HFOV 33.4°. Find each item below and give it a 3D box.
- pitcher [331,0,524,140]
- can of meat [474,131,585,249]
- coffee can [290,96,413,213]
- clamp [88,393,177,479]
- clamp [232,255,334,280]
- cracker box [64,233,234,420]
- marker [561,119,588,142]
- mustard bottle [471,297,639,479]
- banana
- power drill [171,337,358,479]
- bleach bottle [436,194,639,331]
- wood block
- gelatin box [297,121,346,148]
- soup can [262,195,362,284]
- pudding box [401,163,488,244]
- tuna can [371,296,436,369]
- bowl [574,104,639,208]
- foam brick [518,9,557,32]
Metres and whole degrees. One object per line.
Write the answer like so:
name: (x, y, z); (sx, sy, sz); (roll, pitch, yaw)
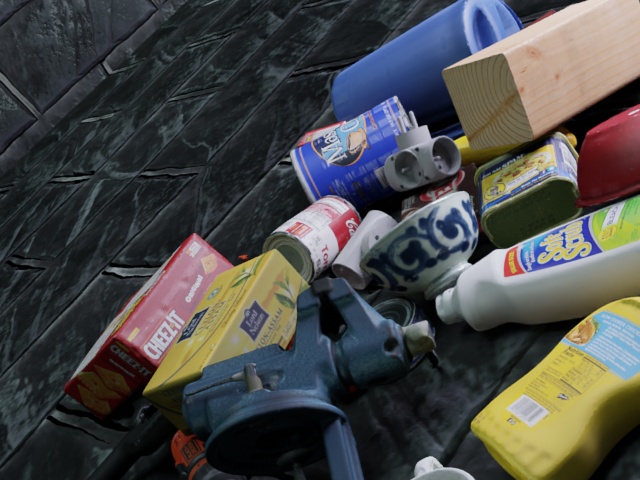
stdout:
pitcher: (0.131, -0.194, 1.323); (0.243, 0.145, 0.149); (-21, 16, 43)
can of meat: (0.201, -0.046, 1.022); (0.102, 0.057, 0.084); (-28, 27, 23)
coffee can: (0.050, -0.090, 1.244); (0.140, 0.102, 0.103); (-27, 25, 9)
clamp: (-0.185, 0.202, 1.111); (0.210, 0.036, 0.164); (-37, 20, 51)
clamp: (-0.071, 0.044, 1.240); (0.120, 0.039, 0.172); (-11, 6, -28)
cracker box: (-0.201, 0.106, 1.241); (0.214, 0.072, 0.164); (-39, 15, 54)
marker: (0.255, -0.129, 1.140); (0.020, 0.020, 0.121); (-37, 24, 4)
mustard bottle: (0.203, 0.096, 0.757); (0.191, 0.058, 0.096); (-42, 24, -6)
banana: (0.201, -0.098, 1.135); (0.198, 0.037, 0.069); (-7, 29, 48)
power drill: (-0.051, 0.172, 0.991); (0.187, 0.057, 0.185); (-42, 23, -8)
bleach bottle: (0.201, 0.029, 0.879); (0.251, 0.068, 0.102); (-23, 25, 37)
wood block: (0.236, -0.174, 1.080); (0.205, 0.090, 0.091); (-30, 14, -32)
gelatin box: (0.027, -0.101, 1.334); (0.073, 0.089, 0.030); (-11, 38, 48)
soup can: (-0.008, 0.001, 1.160); (0.069, 0.068, 0.102); (-17, 14, 41)
pudding box: (0.131, -0.024, 1.105); (0.090, 0.039, 0.113); (-29, 25, 20)
tuna can: (0.063, 0.092, 0.999); (0.086, 0.033, 0.086); (-32, 24, 16)
bowl: (0.281, -0.086, 0.908); (0.162, 0.055, 0.162); (-27, 3, 1)
foam brick: (0.265, -0.210, 1.200); (0.051, 0.078, 0.053); (-35, 22, 12)
